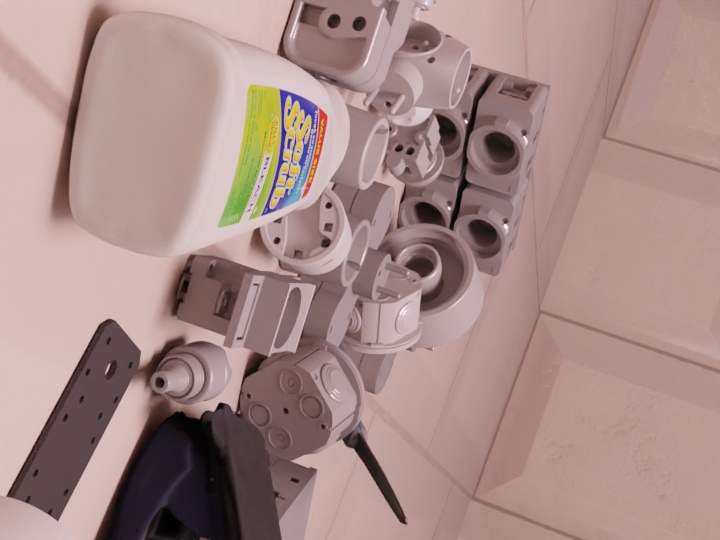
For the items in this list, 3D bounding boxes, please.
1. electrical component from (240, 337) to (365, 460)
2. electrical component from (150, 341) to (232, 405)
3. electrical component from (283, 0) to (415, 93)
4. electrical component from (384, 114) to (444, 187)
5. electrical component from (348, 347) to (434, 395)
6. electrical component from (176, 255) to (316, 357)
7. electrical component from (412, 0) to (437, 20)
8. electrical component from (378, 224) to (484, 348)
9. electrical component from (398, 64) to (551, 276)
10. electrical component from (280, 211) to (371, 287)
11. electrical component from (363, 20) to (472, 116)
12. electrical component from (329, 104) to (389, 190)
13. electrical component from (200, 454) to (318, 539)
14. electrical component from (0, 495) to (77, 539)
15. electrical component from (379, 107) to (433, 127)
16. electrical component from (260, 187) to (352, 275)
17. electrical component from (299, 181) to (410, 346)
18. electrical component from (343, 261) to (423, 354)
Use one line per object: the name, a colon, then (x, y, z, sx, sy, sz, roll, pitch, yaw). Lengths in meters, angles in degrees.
electrical component: (-0.041, 0.092, 0.766, 0.051, 0.080, 0.080, -28, 135, -61)
electrical component: (-0.098, 0.059, 0.606, 0.061, 0.035, 0.035, -7, 115, -72)
electrical component: (-0.002, -0.158, 0.645, 0.059, 0.054, 0.095, 9, 100, -75)
electrical component: (0.044, -0.101, 0.903, 0.066, 0.048, 0.055, -67, 157, -17)
electrical component: (0.040, 0.055, 1.020, 0.052, 0.074, 0.138, 73, 39, -66)
electrical component: (-0.066, 0.019, 0.613, 0.081, 0.064, 0.042, 7, 100, -75)
electrical component: (0.050, -0.220, 0.786, 0.040, 0.040, 0.078, 11, 98, -75)
electrical component: (0.055, 0.009, 0.964, 0.060, 0.108, 0.108, 72, 39, -57)
electrical component: (0.101, -0.091, 0.999, 0.060, 0.105, 0.186, -55, 159, -46)
electrical component: (-0.023, -0.019, 0.754, 0.055, 0.047, 0.055, 19, 90, -75)
electrical component: (0.028, -0.133, 0.739, 0.044, 0.077, 0.079, 94, 21, -46)
electrical component: (-0.011, -0.084, 0.717, 0.055, 0.047, 0.055, 19, 90, -75)
electrical component: (-0.087, 0.216, 0.784, 0.089, 0.062, 0.150, -46, 151, -59)
electrical component: (-0.145, 0.136, 0.400, 0.060, 0.108, 0.108, -38, 145, -75)
electrical component: (0.038, -0.134, 0.842, 0.062, 0.043, 0.043, -16, 124, -74)
electrical component: (-0.033, -0.025, 0.700, 0.047, 0.055, 0.055, 55, 56, -76)
electrical component: (0.000, 0.000, 0.809, 0.052, 0.074, 0.138, 61, 49, -70)
electrical component: (0.012, 0.030, 0.884, 0.080, 0.080, 0.051, -50, 149, -54)
